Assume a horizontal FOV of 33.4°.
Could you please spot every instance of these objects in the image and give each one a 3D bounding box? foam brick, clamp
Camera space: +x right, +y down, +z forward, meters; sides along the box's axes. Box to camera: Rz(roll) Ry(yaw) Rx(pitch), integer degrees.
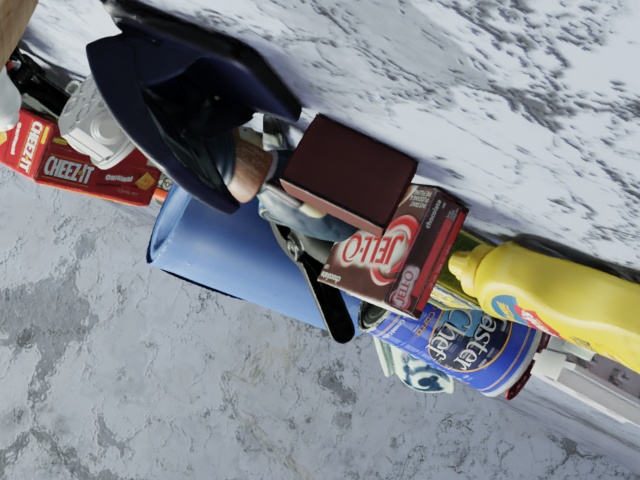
[{"bbox_3d":[0.020,-0.042,0.723,0.078,0.051,0.053,26,175,5],"label":"foam brick"},{"bbox_3d":[-0.006,0.001,0.972,0.171,0.039,0.120,57,150,20],"label":"clamp"},{"bbox_3d":[-0.293,-0.165,1.031,0.164,0.036,0.210,47,167,-35],"label":"clamp"}]

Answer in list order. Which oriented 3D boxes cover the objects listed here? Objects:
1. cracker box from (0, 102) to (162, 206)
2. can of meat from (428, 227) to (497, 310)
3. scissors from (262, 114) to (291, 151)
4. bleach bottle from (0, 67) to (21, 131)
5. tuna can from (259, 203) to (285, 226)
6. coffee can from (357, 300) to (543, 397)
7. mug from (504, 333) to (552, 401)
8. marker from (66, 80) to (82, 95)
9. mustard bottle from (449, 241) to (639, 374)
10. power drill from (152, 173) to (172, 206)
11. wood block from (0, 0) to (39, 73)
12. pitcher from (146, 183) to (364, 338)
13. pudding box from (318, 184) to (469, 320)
[{"bbox_3d":[-0.302,-0.110,1.187,0.214,0.072,0.163,26,-171,38],"label":"cracker box"},{"bbox_3d":[0.098,0.018,0.876,0.102,0.057,0.084,28,172,-14],"label":"can of meat"},{"bbox_3d":[-0.052,-0.081,0.851,0.096,0.016,0.201,20,172,17],"label":"scissors"},{"bbox_3d":[-0.308,-0.156,0.890,0.103,0.068,0.251,27,165,18],"label":"bleach bottle"},{"bbox_3d":[-0.008,-0.031,0.890,0.086,0.034,0.086,8,170,1],"label":"tuna can"},{"bbox_3d":[0.120,0.069,0.986,0.140,0.103,0.103,28,174,-13],"label":"coffee can"},{"bbox_3d":[0.189,0.102,1.111,0.082,0.093,0.117,29,-149,23],"label":"mug"},{"bbox_3d":[-0.220,-0.132,1.109,0.020,0.020,0.121,23,173,30],"label":"marker"},{"bbox_3d":[0.173,0.043,0.765,0.192,0.058,0.096,22,173,40],"label":"mustard bottle"},{"bbox_3d":[-0.168,-0.060,1.321,0.185,0.057,0.187,19,174,28],"label":"power drill"},{"bbox_3d":[-0.233,-0.154,0.661,0.090,0.090,0.206,29,174,-14],"label":"wood block"},{"bbox_3d":[-0.053,0.014,1.111,0.242,0.145,0.149,25,-176,-18],"label":"pitcher"},{"bbox_3d":[0.052,0.005,0.794,0.039,0.090,0.114,28,174,-23],"label":"pudding box"}]
